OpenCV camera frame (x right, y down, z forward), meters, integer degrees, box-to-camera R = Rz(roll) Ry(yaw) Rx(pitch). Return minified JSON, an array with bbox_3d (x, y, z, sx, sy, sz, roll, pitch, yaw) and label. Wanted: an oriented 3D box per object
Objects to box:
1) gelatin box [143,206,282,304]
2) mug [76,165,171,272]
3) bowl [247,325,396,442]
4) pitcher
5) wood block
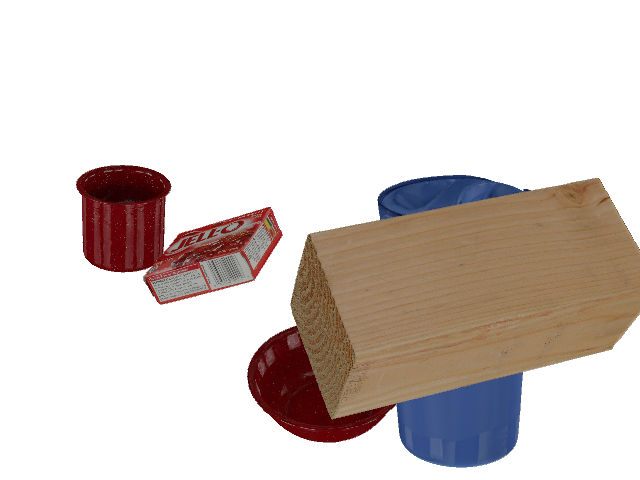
[{"bbox_3d":[-0.082,0.011,0.820,0.089,0.030,0.073,-15,22,24],"label":"gelatin box"},{"bbox_3d":[-0.199,-0.026,1.086,0.093,0.081,0.117,4,28,-3],"label":"mug"},{"bbox_3d":[0.008,0.153,1.084,0.162,0.055,0.162,-1,35,1],"label":"bowl"},{"bbox_3d":[0.111,0.073,0.930,0.149,0.243,0.145,-1,18,7],"label":"pitcher"},{"bbox_3d":[0.095,0.036,0.691,0.205,0.091,0.090,-11,-32,-18],"label":"wood block"}]
